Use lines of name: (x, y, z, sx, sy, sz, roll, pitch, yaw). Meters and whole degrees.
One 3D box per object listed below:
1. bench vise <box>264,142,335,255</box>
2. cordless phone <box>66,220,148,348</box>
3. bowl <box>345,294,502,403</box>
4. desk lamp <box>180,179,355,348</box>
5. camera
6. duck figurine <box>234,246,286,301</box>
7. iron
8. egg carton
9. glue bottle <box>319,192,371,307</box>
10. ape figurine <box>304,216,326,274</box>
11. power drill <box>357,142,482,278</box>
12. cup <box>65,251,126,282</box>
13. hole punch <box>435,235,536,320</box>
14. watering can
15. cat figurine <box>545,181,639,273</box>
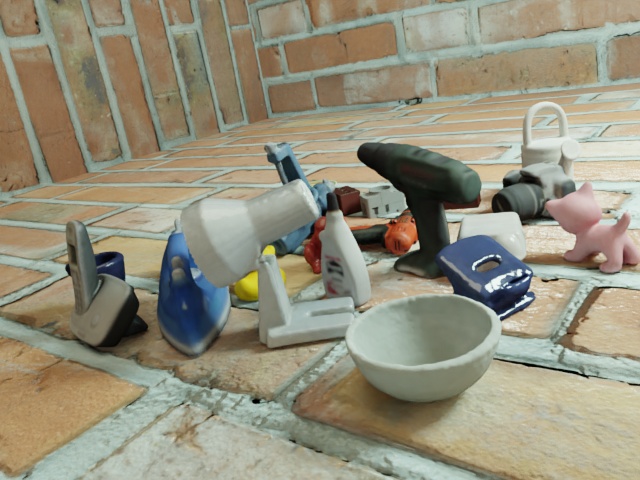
bench vise: (-0.053, -0.101, 1.156, 0.121, 0.220, 0.208, -4, 20, 20)
cordless phone: (-0.347, 0.064, 0.881, 0.147, 0.185, 0.094, 9, 26, 45)
bowl: (0.113, 0.126, 0.622, 0.167, 0.075, 0.167, -9, 18, 3)
desk lamp: (-0.067, 0.030, 0.782, 0.203, 0.214, 0.118, -9, 18, 3)
camera: (0.382, -0.089, 1.071, 0.137, 0.101, 0.142, -17, 19, -18)
duck figurine: (-0.105, 0.047, 0.959, 0.077, 0.086, 0.105, 2, 22, 34)
iron: (-0.206, 0.061, 0.882, 0.119, 0.141, 0.258, -14, 19, -9)
egg carton: (0.269, 0.006, 0.902, 0.107, 0.069, 0.150, -5, 19, 17)
glue bottle: (0.029, 0.012, 0.850, 0.077, 0.173, 0.037, 8, 26, 44)
ape figurine: (0.009, 0.004, 1.014, 0.077, 0.092, 0.076, -4, 19, 19)
power drill: (0.154, -0.053, 0.917, 0.076, 0.209, 0.228, -24, 23, -36)
cup: (-0.391, 0.078, 1.007, 0.117, 0.095, 0.092, -3, 20, 22)
hole punch: (0.222, 0.048, 0.765, 0.109, 0.091, 0.100, -21, 21, -28)
watering can: (0.459, -0.178, 1.145, 0.101, 0.194, 0.172, -20, 21, -26)
cat figurine: (0.400, -0.025, 0.844, 0.067, 0.118, 0.127, -19, 20, -24)
